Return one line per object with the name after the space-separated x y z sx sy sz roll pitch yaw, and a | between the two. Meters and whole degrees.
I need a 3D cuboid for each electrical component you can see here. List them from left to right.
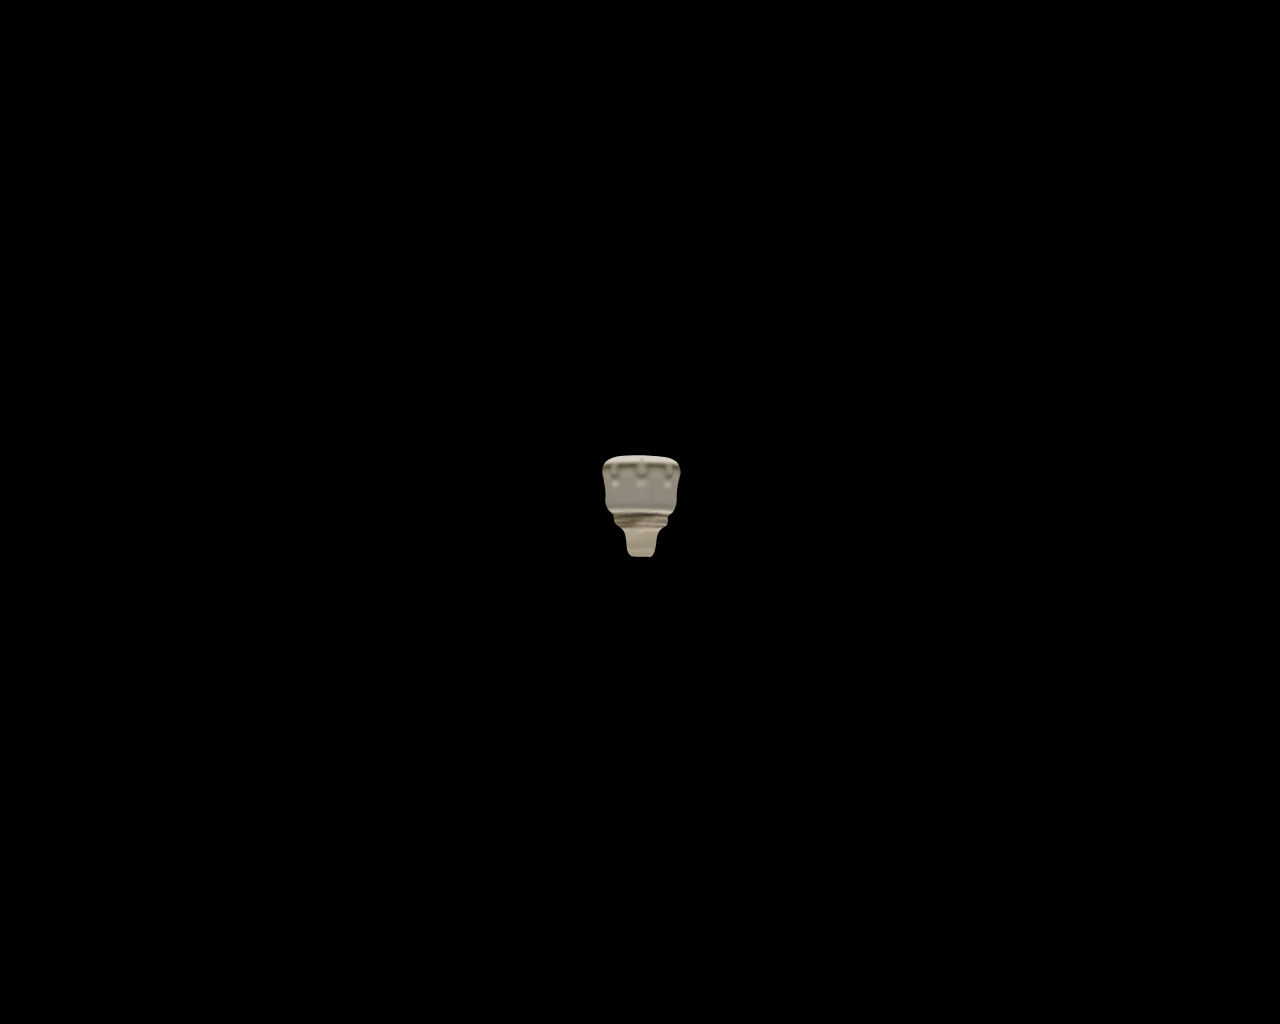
0.001 -0.003 0.650 0.048 0.062 0.048 0 -2 0 | electrical component
